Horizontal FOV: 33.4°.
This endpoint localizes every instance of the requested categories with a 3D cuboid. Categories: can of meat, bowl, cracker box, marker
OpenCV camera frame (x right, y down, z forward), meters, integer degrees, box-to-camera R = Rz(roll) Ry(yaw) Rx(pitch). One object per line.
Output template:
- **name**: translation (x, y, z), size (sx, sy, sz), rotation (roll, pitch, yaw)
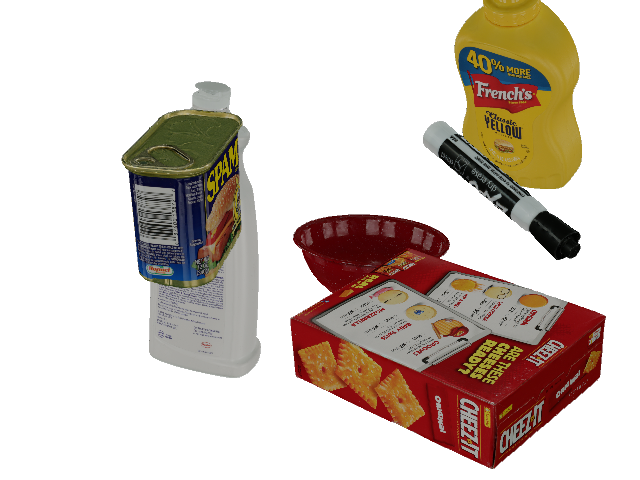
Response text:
- **can of meat**: translation (-0.086, -0.028, 0.697), size (0.057, 0.084, 0.102), rotation (5, 28, 11)
- **bowl**: translation (0.052, 0.022, 1.105), size (0.162, 0.055, 0.162), rotation (2, 19, -1)
- **cracker box**: translation (0.106, 0.092, 0.910), size (0.214, 0.072, 0.163), rotation (20, 36, 39)
- **marker**: translation (0.102, -0.029, 0.607), size (0.020, 0.020, 0.121), rotation (0, 36, -44)

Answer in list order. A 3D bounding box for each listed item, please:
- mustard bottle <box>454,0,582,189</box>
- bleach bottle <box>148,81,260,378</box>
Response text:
- **mustard bottle**: translation (0.150, -0.127, 0.816), size (0.096, 0.058, 0.191), rotation (25, -31, 31)
- **bleach bottle**: translation (-0.094, -0.010, 0.922), size (0.102, 0.251, 0.068), rotation (11, 23, 11)
